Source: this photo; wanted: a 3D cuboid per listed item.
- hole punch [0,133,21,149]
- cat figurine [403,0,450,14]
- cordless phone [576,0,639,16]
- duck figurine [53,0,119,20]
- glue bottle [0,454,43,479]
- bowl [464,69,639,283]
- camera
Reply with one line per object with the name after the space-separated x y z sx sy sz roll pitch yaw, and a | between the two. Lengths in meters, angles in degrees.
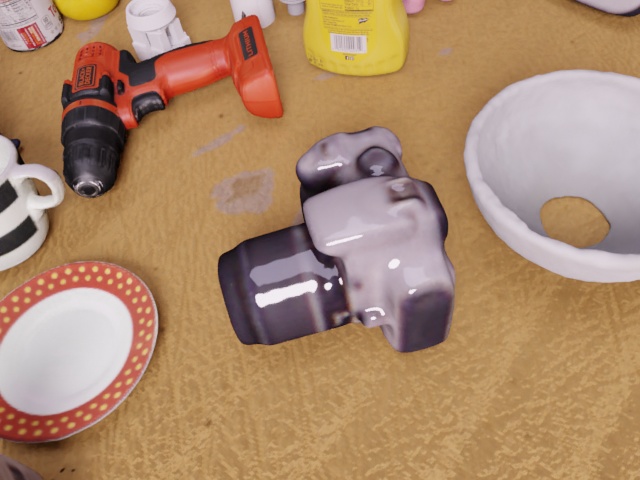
-0.336 -0.097 0.486 0.109 0.091 0.100 -38 58 -19 | hole punch
0.083 -0.310 0.569 0.067 0.118 0.127 -27 55 -12 | cat figurine
0.264 -0.308 0.502 0.094 0.185 0.147 -36 57 -17 | cordless phone
-0.271 -0.301 0.629 0.077 0.086 0.104 -30 56 -14 | duck figurine
-0.168 0.119 0.256 0.037 0.173 0.078 -39 58 -19 | glue bottle
0.178 -0.033 0.382 0.167 0.075 0.167 -3 54 5 | bowl
0.003 0.001 0.364 0.137 0.101 0.143 -16 54 -4 | camera
